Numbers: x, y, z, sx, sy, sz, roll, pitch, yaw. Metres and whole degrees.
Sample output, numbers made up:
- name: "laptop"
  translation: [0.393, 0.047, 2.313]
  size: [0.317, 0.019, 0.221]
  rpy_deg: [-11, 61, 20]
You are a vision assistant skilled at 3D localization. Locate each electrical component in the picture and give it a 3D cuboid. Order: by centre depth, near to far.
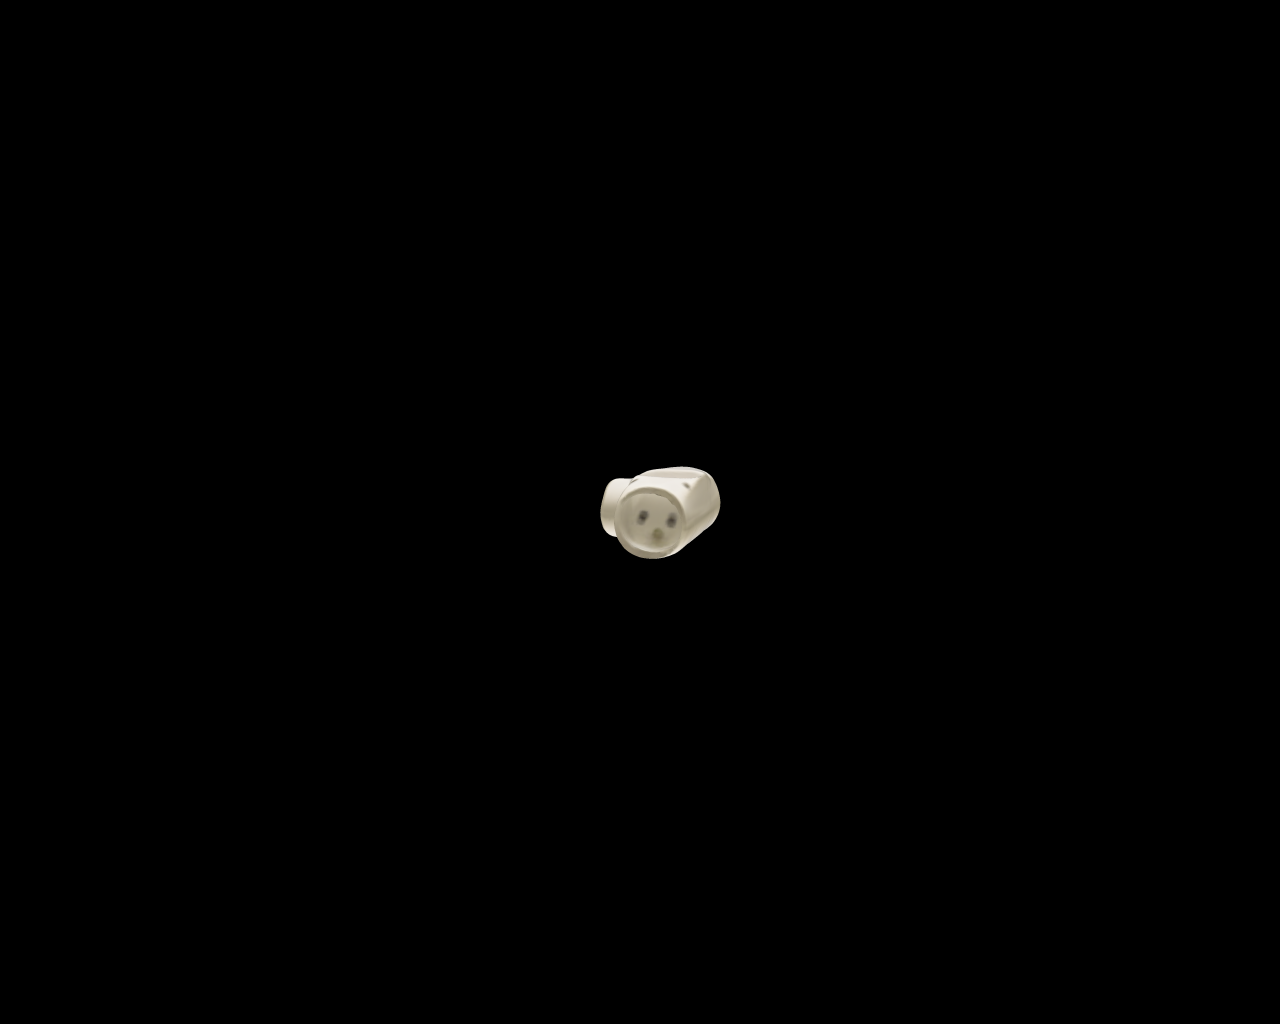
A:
- name: "electrical component"
  translation: [0.001, -0.003, 0.650]
  size: [0.079, 0.043, 0.077]
  rpy_deg: [4, 13, 19]
